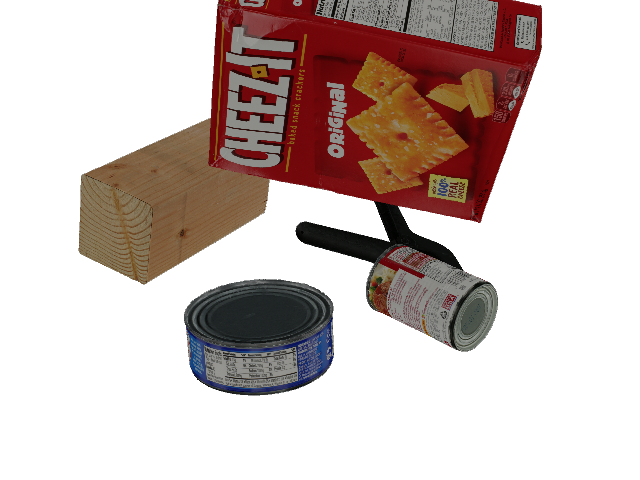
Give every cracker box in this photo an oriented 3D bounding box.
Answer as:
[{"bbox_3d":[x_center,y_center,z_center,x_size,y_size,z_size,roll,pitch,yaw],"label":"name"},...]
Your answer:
[{"bbox_3d":[0.032,-0.104,0.759,0.213,0.072,0.164,11,-38,0],"label":"cracker box"}]

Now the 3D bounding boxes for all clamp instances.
[{"bbox_3d":[0.084,0.015,1.246,0.164,0.036,0.210,-22,52,-39],"label":"clamp"}]

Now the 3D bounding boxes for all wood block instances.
[{"bbox_3d":[-0.145,-0.046,1.103,0.090,0.091,0.205,24,32,23],"label":"wood block"}]

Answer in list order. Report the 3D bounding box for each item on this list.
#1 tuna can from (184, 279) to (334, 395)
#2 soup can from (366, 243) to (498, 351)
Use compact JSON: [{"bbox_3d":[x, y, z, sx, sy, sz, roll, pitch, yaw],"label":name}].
[{"bbox_3d":[-0.034,0.055,0.615,0.086,0.034,0.086,-2,22,1],"label":"tuna can"},{"bbox_3d":[0.101,0.051,0.970,0.102,0.068,0.068,25,16,39],"label":"soup can"}]
